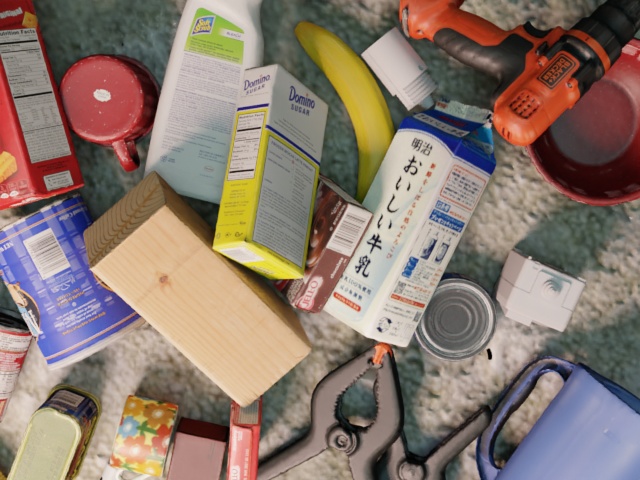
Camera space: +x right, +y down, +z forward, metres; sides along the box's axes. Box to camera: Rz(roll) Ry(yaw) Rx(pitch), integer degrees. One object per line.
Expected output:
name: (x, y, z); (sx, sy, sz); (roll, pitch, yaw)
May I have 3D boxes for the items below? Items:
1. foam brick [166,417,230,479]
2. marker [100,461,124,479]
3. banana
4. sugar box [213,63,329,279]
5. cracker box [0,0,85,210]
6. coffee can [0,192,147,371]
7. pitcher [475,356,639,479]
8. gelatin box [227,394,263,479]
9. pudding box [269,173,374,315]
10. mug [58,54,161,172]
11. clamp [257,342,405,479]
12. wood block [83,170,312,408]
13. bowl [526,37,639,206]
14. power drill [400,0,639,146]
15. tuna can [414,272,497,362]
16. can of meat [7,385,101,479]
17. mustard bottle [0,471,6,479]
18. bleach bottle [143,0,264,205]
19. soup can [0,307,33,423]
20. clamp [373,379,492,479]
foam brick: (-0.123, 0.224, 1.060); (0.053, 0.051, 0.078); (13, 95, -3)
marker: (-0.230, 0.282, 1.080); (0.020, 0.020, 0.121); (24, 95, -3)
banana: (0.032, -0.122, 1.035); (0.069, 0.037, 0.198); (-15, 95, 1)
sugar box: (-0.043, -0.061, 0.975); (0.048, 0.093, 0.176); (-6, 66, 32)
cracker box: (-0.323, -0.130, 0.980); (0.164, 0.072, 0.214); (-11, 97, 33)
coffee can: (-0.242, 0.039, 1.015); (0.103, 0.103, 0.140); (-27, 95, 2)
pitcher: (0.225, 0.242, 1.036); (0.145, 0.149, 0.243); (35, 97, -19)
gelatin box: (-0.073, 0.190, 1.031); (0.030, 0.089, 0.073); (4, 110, -3)
pudding box: (-0.007, 0.001, 1.014); (0.039, 0.090, 0.113); (24, 101, -36)
mug: (-0.197, -0.121, 1.011); (0.093, 0.081, 0.117); (-15, 95, 1)
clamp: (0.015, 0.196, 1.051); (0.165, 0.036, 0.210); (17, 97, 12)
wood block: (-0.111, 0.047, 0.988); (0.091, 0.090, 0.206); (-41, 117, 4)
bowl: (0.270, -0.115, 1.029); (0.162, 0.055, 0.162); (0, 95, -1)
power drill: (0.181, -0.200, 0.981); (0.184, 0.057, 0.188); (-45, 68, -10)
tuna can: (0.132, 0.077, 1.057); (0.086, 0.034, 0.086); (0, 95, 0)
can of meat: (-0.259, 0.201, 1.040); (0.057, 0.084, 0.102); (21, 95, -2)
mustard bottle: (-0.364, 0.251, 1.056); (0.191, 0.058, 0.096); (44, 95, -4)
bleach bottle: (-0.093, -0.163, 1.019); (0.102, 0.068, 0.251); (14, 93, -2)
soup can: (-0.325, 0.121, 1.040); (0.068, 0.068, 0.102); (20, 95, -3)
clamp: (0.104, 0.224, 1.065); (0.120, 0.039, 0.171); (8, 98, 17)
